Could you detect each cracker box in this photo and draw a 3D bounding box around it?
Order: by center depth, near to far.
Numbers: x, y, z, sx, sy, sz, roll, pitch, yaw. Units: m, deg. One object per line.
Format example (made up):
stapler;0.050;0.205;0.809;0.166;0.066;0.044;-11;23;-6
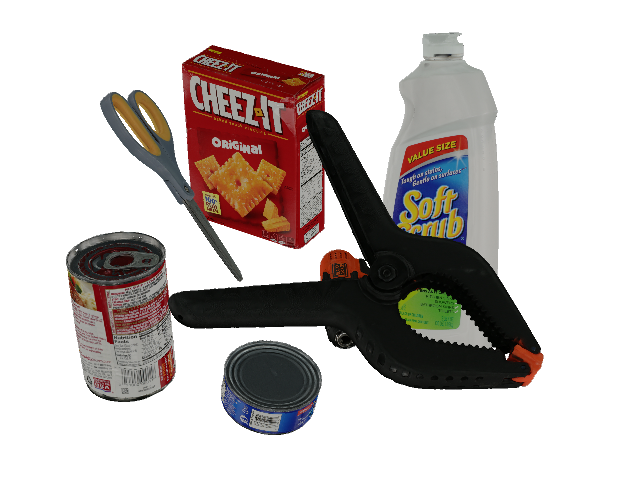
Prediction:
cracker box;-0.080;-0.110;1.288;0.164;0.214;0.072;19;39;26

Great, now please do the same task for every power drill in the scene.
power drill;0.091;0.062;1.222;0.187;0.057;0.184;-2;28;-1

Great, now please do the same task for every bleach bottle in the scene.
bleach bottle;0.089;-0.035;0.840;0.103;0.251;0.068;4;14;27

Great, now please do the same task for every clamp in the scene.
clamp;0.027;0.031;0.626;0.210;0.164;0.036;36;-21;14

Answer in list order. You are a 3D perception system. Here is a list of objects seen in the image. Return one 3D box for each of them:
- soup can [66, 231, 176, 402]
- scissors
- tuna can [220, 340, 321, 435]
soup can;-0.139;0.054;0.754;0.068;0.102;0.068;-1;29;0
scissors;-0.127;-0.059;0.971;0.016;0.201;0.096;-30;25;20
tuna can;-0.044;0.128;0.931;0.086;0.034;0.086;8;36;-6
